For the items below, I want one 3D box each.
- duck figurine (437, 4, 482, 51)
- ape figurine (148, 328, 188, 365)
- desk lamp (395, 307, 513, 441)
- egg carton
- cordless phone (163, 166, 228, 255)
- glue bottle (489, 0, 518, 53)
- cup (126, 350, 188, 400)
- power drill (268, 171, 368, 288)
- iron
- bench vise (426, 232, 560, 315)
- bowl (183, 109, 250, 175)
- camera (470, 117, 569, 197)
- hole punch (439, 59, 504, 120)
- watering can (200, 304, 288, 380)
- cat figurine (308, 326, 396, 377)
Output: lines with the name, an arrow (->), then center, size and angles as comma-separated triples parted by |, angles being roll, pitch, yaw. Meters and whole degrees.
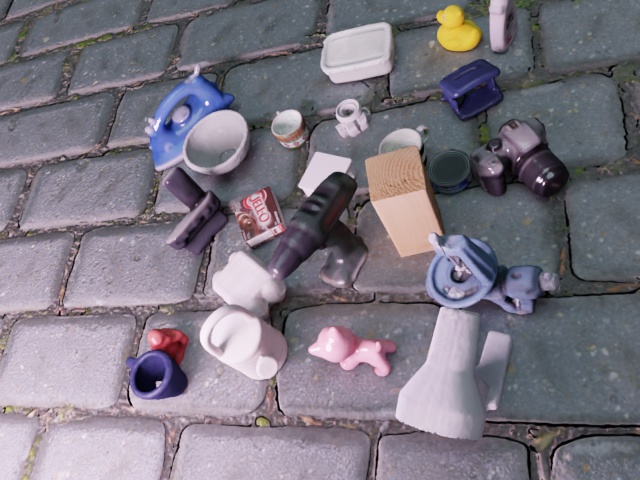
duck figurine -> 0.293, -0.459, 1.221 | 0.104, 0.086, 0.077 | 32, 79, 33
ape figurine -> -0.303, 0.201, 1.116 | 0.078, 0.092, 0.076 | -35, 56, 2
desk lamp -> 0.200, 0.195, 0.835 | 0.117, 0.214, 0.203 | 9, 68, 27
egg carton -> -0.138, 0.089, 1.120 | 0.149, 0.070, 0.107 | 34, 80, 33
cordless phone -> -0.291, -0.064, 1.195 | 0.093, 0.185, 0.148 | 28, 77, 32
glue bottle -> 0.361, -0.460, 1.140 | 0.037, 0.174, 0.078 | 17, 72, 29
cup -> -0.305, 0.259, 1.084 | 0.117, 0.095, 0.092 | 18, 72, 29
power drill -> 0.009, 0.004, 1.020 | 0.075, 0.209, 0.230 | 18, 72, 30
iron -> -0.333, -0.292, 1.360 | 0.258, 0.142, 0.118 | -47, 56, -6
bench vise -> 0.255, 0.036, 0.893 | 0.207, 0.220, 0.121 | -13, 59, 16
bowl -> -0.225, -0.211, 1.312 | 0.167, 0.075, 0.167 | -10, 61, 18
camera -> 0.358, -0.137, 1.013 | 0.143, 0.101, 0.136 | -34, 56, 3
hole punch -> 0.295, -0.312, 1.138 | 0.108, 0.091, 0.101 | -29, 56, 6
watering can -> -0.133, 0.174, 0.997 | 0.172, 0.195, 0.101 | 12, 69, 28
cat figurine -> 0.052, 0.179, 0.964 | 0.127, 0.118, 0.067 | 1, 64, 23
